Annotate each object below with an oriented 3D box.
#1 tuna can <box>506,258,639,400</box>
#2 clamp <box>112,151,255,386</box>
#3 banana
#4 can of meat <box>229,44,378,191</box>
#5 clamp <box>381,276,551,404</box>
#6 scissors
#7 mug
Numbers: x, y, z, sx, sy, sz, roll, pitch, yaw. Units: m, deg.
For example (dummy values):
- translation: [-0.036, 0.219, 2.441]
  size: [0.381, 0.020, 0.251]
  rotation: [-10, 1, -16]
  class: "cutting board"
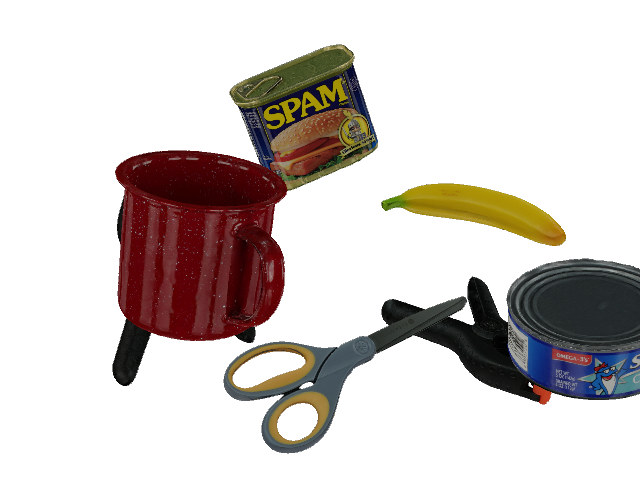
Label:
- translation: [0.139, 0.045, 0.550]
  size: [0.086, 0.034, 0.086]
  rotation: [-4, 28, 2]
  class: "tuna can"
- translation: [-0.135, 0.021, 1.012]
  size: [0.036, 0.210, 0.164]
  rotation: [-7, -1, 45]
  class: "clamp"
- translation: [0.167, -0.029, 1.126]
  size: [0.198, 0.037, 0.069]
  rotation: [10, 39, 25]
  class: "banana"
- translation: [-0.011, -0.098, 0.863]
  size: [0.102, 0.084, 0.057]
  rotation: [-23, 28, -5]
  class: "can of meat"
- translation: [0.152, 0.085, 0.961]
  size: [0.120, 0.039, 0.172]
  rotation: [-25, 44, -36]
  class: "clamp"
- translation: [0.029, 0.101, 0.805]
  size: [0.201, 0.096, 0.016]
  rotation: [-10, -29, -10]
  class: "scissors"
- translation: [-0.061, 0.007, 0.584]
  size: [0.093, 0.081, 0.117]
  rotation: [-14, 30, -44]
  class: "mug"
